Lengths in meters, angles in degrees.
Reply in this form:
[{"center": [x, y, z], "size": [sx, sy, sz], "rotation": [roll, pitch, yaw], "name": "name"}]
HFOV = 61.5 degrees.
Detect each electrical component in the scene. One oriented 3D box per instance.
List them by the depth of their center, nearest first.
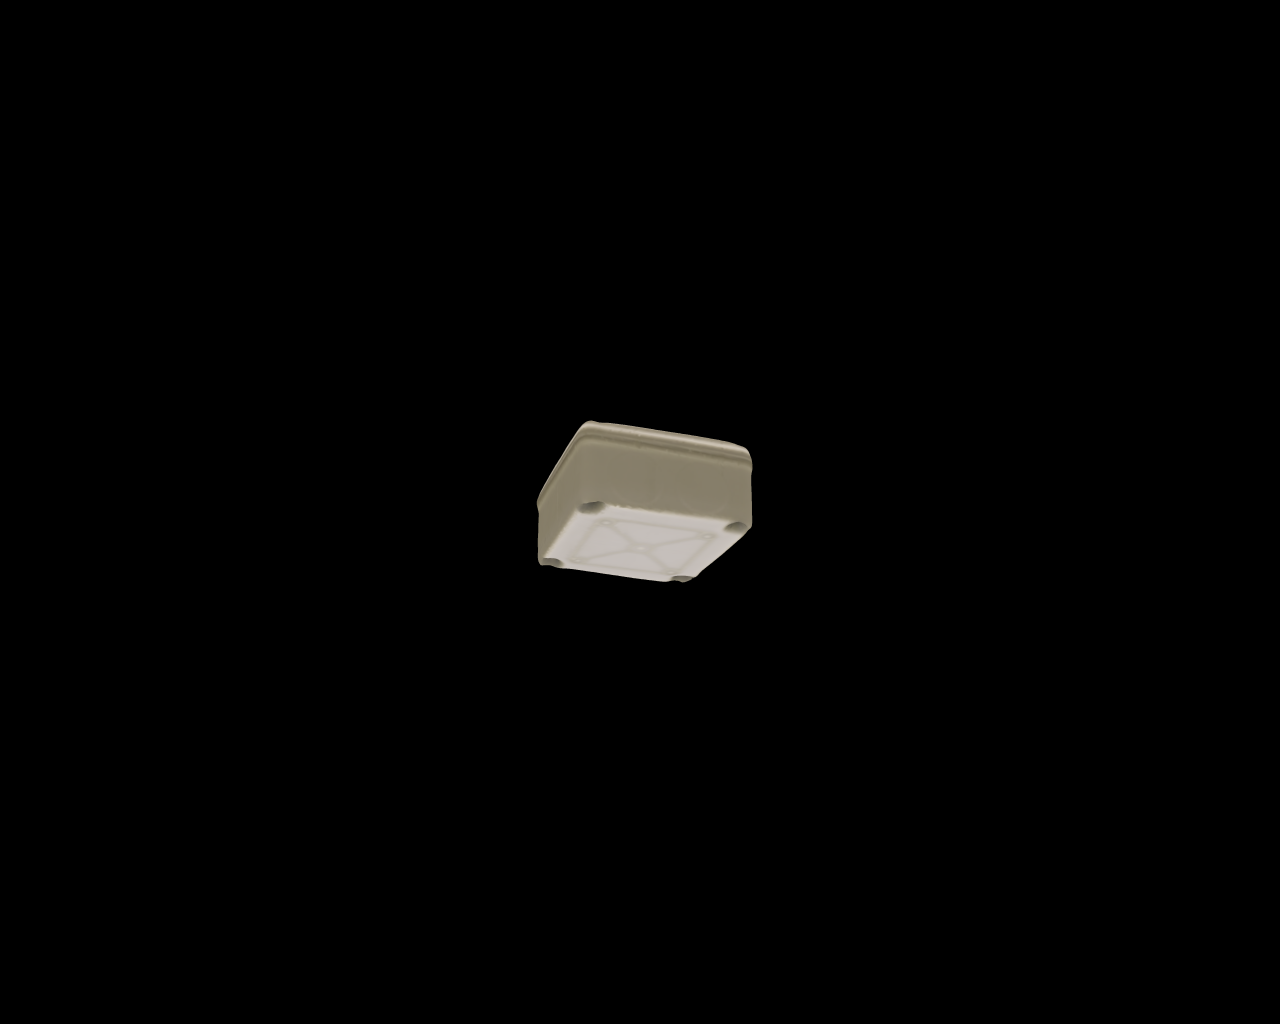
[{"center": [0.001, -0.003, 0.650], "size": [0.109, 0.056, 0.108], "rotation": [8, -26, -18], "name": "electrical component"}]
